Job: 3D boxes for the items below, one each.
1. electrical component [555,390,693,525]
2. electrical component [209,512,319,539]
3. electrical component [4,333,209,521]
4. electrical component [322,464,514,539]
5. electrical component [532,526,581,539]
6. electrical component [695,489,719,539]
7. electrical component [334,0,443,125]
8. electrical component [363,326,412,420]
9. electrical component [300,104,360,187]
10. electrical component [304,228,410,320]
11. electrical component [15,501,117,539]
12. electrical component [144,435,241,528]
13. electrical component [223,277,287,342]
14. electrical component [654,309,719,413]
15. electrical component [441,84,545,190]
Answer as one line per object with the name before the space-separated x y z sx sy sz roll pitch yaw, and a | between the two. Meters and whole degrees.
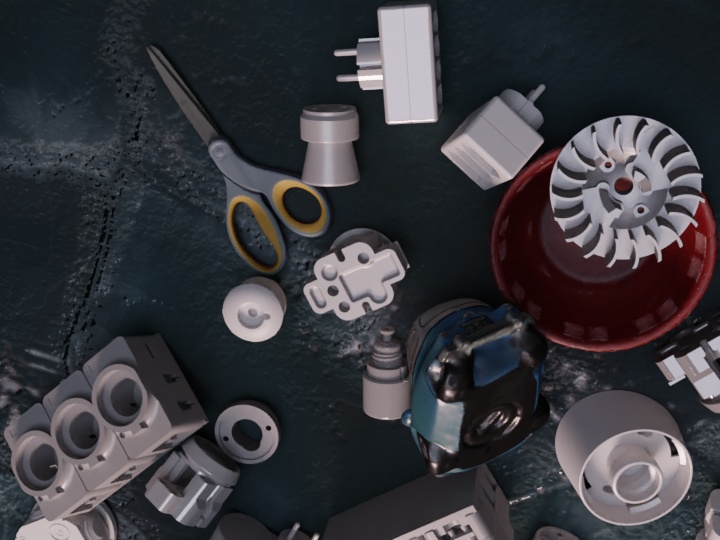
electrical component | 0.212 0.151 0.858 0.099 0.064 0.099 -1 114 -3
electrical component | -0.061 0.250 0.931 0.138 0.052 0.073 29 111 0
electrical component | -0.216 0.131 0.896 0.150 0.062 0.089 -37 74 19
electrical component | 0.045 0.223 0.884 0.150 0.089 0.061 -28 102 17
electrical component | 0.160 0.249 0.893 0.055 0.055 0.047 24 114 1
electrical component | 0.298 0.212 0.848 0.058 0.078 0.057 8 131 7
electrical component | 0.019 -0.151 0.784 0.076 0.047 0.083 -2 108 10
electrical component | 0.022 0.084 0.867 0.040 0.040 0.078 2 109 9
electrical component | -0.023 -0.095 0.812 0.045 0.045 0.055 2 108 9
electrical component | 0.000 0.000 0.833 0.078 0.057 0.058 -24 103 16
electrical component | -0.263 0.239 0.962 0.080 0.051 0.080 3 109 9
electrical component | -0.139 0.178 0.912 0.058 0.078 0.057 38 90 27
electrical component | -0.079 0.025 0.853 0.048 0.062 0.048 3 109 9
electrical component | 0.272 0.070 0.811 0.078 0.058 0.057 -34 97 18
electrical component | 0.107 -0.104 0.780 0.047 0.066 0.076 42 81 -6
